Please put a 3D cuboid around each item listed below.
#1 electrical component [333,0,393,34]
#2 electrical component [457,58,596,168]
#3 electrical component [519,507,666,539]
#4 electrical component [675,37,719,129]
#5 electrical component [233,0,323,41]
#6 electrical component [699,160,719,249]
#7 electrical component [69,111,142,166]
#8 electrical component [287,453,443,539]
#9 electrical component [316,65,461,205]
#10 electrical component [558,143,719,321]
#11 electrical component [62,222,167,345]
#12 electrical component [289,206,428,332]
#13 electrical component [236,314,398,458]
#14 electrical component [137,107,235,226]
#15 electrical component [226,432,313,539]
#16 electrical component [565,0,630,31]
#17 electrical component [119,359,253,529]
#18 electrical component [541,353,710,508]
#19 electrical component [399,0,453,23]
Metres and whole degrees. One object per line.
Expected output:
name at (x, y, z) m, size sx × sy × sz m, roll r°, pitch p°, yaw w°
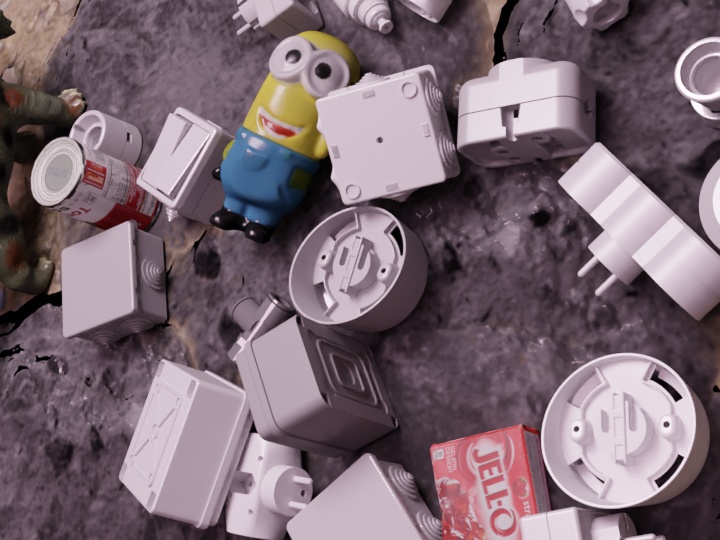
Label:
electrical component at (0.004, -0.227, 0.909) m, size 0.040 × 0.040 × 0.078 m, roll -44°, pitch 56°, yaw 15°
electrical component at (0.121, -0.115, 0.785) m, size 0.095 × 0.054 × 0.059 m, roll -6°, pitch 72°, yaw 33°
electrical component at (0.150, 0.172, 0.667) m, size 0.077 × 0.066 × 0.047 m, roll -19°, pitch 66°, yaw 28°
electrical component at (0.237, -0.121, 0.707) m, size 0.045 × 0.055 × 0.045 m, roll -11°, pitch 69°, yaw 31°
electrical component at (-0.084, -0.240, 0.969) m, size 0.076 × 0.047 × 0.083 m, roll -30°, pitch 60°, yaw 25°
electrical component at (0.257, -0.038, 0.669) m, size 0.080 × 0.051 × 0.080 m, roll -11°, pitch 69°, yaw 31°
electrical component at (-0.248, -0.123, 1.044) m, size 0.055 × 0.047 × 0.055 m, roll -11°, pitch 69°, yaw 31°
electrical component at (0.009, 0.193, 0.767) m, size 0.100 × 0.048 × 0.099 m, roll -44°, pitch 56°, yaw 15°
electrical component at (0.021, -0.101, 0.820) m, size 0.100 × 0.048 × 0.099 m, roll -12°, pitch 100°, yaw 18°
electrical component at (0.178, -0.015, 0.715) m, size 0.073 × 0.052 × 0.138 m, roll -46°, pitch 56°, yaw 13°
electrical component at (-0.224, 0.015, 0.982) m, size 0.100 × 0.048 × 0.099 m, roll -20°, pitch 65°, yaw 28°
electrical component at (0.000, 0.000, 0.824) m, size 0.099 × 0.064 × 0.099 m, roll -11°, pitch 69°, yaw 31°
electrical component at (-0.031, 0.088, 0.788) m, size 0.057 × 0.113 × 0.078 m, roll -32°, pitch 60°, yaw 19°
electrical component at (-0.153, -0.088, 0.958) m, size 0.062 × 0.061 × 0.096 m, roll 33°, pitch 95°, yaw 37°
electrical component at (-0.063, 0.167, 0.822) m, size 0.079 × 0.043 × 0.077 m, roll -3°, pitch 73°, yaw 49°
electrical component at (0.169, -0.210, 0.789) m, size 0.043 × 0.043 × 0.062 m, roll -33°, pitch 59°, yaw 22°
electrical component at (-0.139, 0.135, 0.857) m, size 0.109 × 0.056 × 0.108 m, roll 11°, pitch 81°, yaw 64°
electrical component at (0.168, 0.102, 0.677) m, size 0.099 × 0.064 × 0.099 m, roll -11°, pitch 69°, yaw 32°
electrical component at (0.054, -0.253, 0.880) m, size 0.079 × 0.044 × 0.077 m, roll 37°, pitch 97°, yaw 36°
